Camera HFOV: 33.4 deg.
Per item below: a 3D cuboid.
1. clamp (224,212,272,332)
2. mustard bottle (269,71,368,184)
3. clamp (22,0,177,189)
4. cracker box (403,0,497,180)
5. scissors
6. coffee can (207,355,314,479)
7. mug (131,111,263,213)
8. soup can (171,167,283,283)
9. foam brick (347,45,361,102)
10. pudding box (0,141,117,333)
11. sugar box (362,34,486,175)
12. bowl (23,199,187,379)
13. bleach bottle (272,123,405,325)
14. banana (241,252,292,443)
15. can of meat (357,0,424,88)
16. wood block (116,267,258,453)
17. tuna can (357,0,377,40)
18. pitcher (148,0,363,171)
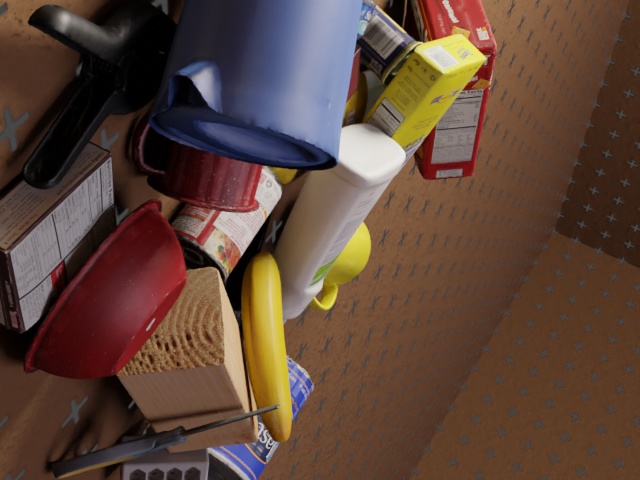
[{"bbox_3d":[-0.097,0.072,1.083,0.164,0.036,0.210,-58,165,-47],"label":"clamp"},{"bbox_3d":[-0.019,-0.106,1.039,0.191,0.058,0.096,-39,155,-55],"label":"mustard bottle"},{"bbox_3d":[-0.140,-0.120,0.700,0.171,0.039,0.120,-55,166,-47],"label":"clamp"},{"bbox_3d":[0.140,-0.199,1.235,0.214,0.072,0.164,90,-8,-53],"label":"cracker box"},{"bbox_3d":[-0.137,0.178,0.953,0.096,0.201,0.016,122,-47,-76],"label":"scissors"},{"bbox_3d":[-0.085,0.196,1.189,0.140,0.103,0.103,-56,161,-26],"label":"coffee can"},{"bbox_3d":[-0.093,-0.075,0.839,0.117,0.093,0.081,5,107,-34],"label":"mug"},{"bbox_3d":[-0.086,-0.021,0.946,0.102,0.068,0.068,-58,161,-25],"label":"soup can"},{"bbox_3d":[-0.008,-0.155,0.973,0.053,0.078,0.051,-55,159,-33],"label":"foam brick"},{"bbox_3d":[-0.185,-0.005,0.726,0.113,0.039,0.090,-53,160,-38],"label":"pudding box"},{"bbox_3d":[0.088,-0.127,1.094,0.093,0.048,0.176,-26,156,-49],"label":"sugar box"},{"bbox_3d":[-0.149,0.049,0.798,0.162,0.055,0.162,-54,179,-2],"label":"bowl"},{"bbox_3d":[-0.007,0.001,1.085,0.102,0.068,0.251,-30,156,-53],"label":"bleach bottle"},{"bbox_3d":[-0.048,0.088,1.005,0.069,0.037,0.198,48,33,-56],"label":"banana"},{"bbox_3d":[0.064,-0.198,1.094,0.057,0.084,0.102,-46,165,8],"label":"can of meat"},{"bbox_3d":[-0.115,0.113,0.956,0.206,0.091,0.090,80,2,-62],"label":"wood block"},{"bbox_3d":[0.003,-0.205,0.923,0.034,0.086,0.086,-66,163,10],"label":"tuna can"},{"bbox_3d":[-0.024,-0.173,0.753,0.149,0.145,0.243,164,-61,-75],"label":"pitcher"}]
